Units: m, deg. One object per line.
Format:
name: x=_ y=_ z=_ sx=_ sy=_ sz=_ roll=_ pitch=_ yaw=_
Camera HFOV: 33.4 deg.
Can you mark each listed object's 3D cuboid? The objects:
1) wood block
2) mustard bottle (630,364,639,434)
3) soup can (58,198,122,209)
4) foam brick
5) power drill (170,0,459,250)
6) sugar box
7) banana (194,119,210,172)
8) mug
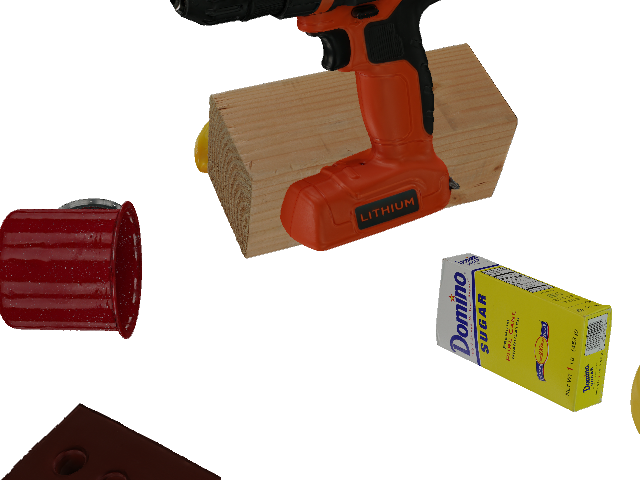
wood block: x=0.028 y=-0.069 z=0.794 sx=0.205 sy=0.091 sz=0.090 roll=-14 pitch=-34 yaw=-17
mustard bottle: x=0.222 y=0.099 z=0.574 sx=0.096 sy=0.058 sz=0.191 roll=-5 pitch=36 yaw=-2
soup can: x=-0.227 y=0.018 z=1.062 sx=0.068 sy=0.102 sz=0.068 roll=2 pitch=28 yaw=-1
foam brick: x=-0.082 y=0.115 z=0.436 sx=0.078 sy=0.051 sz=0.052 roll=21 pitch=45 yaw=25
power drill: x=0.009 y=-0.091 z=0.599 sx=0.184 sy=0.188 sz=0.057 roll=-18 pitch=34 yaw=-22
sugar box: x=0.182 y=0.080 z=0.984 sx=0.048 sy=0.093 sz=0.176 roll=-11 pitch=21 yaw=-39
banana: x=-0.064 y=-0.108 z=1.043 sx=0.070 sy=0.037 sz=0.197 roll=42 pitch=35 yaw=23
mug: x=-0.169 y=0.020 z=0.733 sx=0.081 sy=0.093 sz=0.117 roll=0 pitch=0 yaw=1
